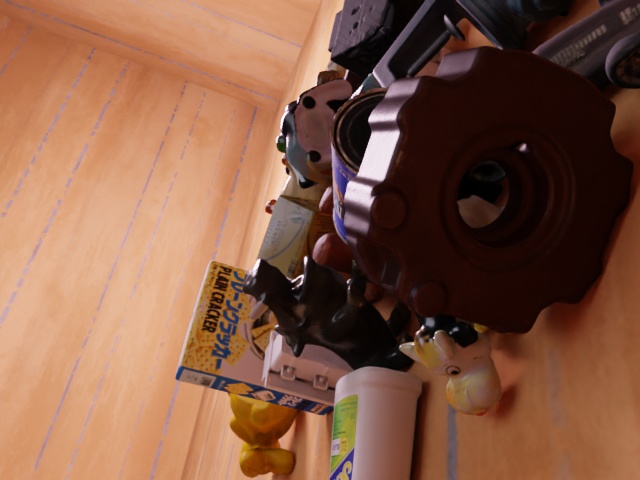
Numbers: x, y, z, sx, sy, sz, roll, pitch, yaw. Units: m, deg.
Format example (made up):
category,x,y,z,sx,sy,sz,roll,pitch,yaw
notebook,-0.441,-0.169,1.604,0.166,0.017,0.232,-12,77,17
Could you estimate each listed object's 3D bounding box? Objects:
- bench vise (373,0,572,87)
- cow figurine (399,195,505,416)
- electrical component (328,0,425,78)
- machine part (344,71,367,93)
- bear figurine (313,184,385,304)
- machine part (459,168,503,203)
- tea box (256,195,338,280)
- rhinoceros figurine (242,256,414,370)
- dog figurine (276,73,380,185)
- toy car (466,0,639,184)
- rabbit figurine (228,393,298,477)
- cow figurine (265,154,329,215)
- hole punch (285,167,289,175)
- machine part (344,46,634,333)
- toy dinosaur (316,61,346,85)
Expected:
category,x,y,z,sx,sy,sz,roll,pitch,yaw
bench vise,0.132,-0.232,0.540,0.240,0.128,0.224,-46,44,23
cow figurine,0.100,0.042,0.411,0.068,0.098,0.167,-43,30,57
electrical component,0.066,-0.270,0.664,0.134,0.058,0.115,-6,67,54
machine part,0.095,-0.245,0.839,0.201,0.087,0.201,-177,103,-77
bear figurine,0.026,0.039,0.671,0.196,0.132,0.120,-48,26,49
machine part,0.146,-0.084,0.523,0.084,0.039,0.139,-48,26,51
tea box,-0.002,-0.002,0.755,0.169,0.068,0.098,6,-73,-58
rhinoceros figurine,0.011,0.077,0.554,0.112,0.190,0.073,-45,21,27
dog figurine,0.030,-0.112,0.707,0.219,0.191,0.108,120,130,-72
toy car,0.170,-0.119,0.400,0.202,0.053,0.089,-39,32,57
rabbit figurine,-0.088,0.315,0.879,0.162,0.122,0.173,-123,37,-62
cow figurine,-0.024,-0.035,0.863,0.127,0.085,0.194,43,126,30
hole punch,0.012,-0.114,0.940,0.115,0.142,0.092,-48,47,51
machine part,0.105,-0.028,0.332,0.056,0.179,0.179,-145,72,-74
toy dinosaur,0.044,-0.316,1.129,0.471,0.105,0.198,-64,5,-2
